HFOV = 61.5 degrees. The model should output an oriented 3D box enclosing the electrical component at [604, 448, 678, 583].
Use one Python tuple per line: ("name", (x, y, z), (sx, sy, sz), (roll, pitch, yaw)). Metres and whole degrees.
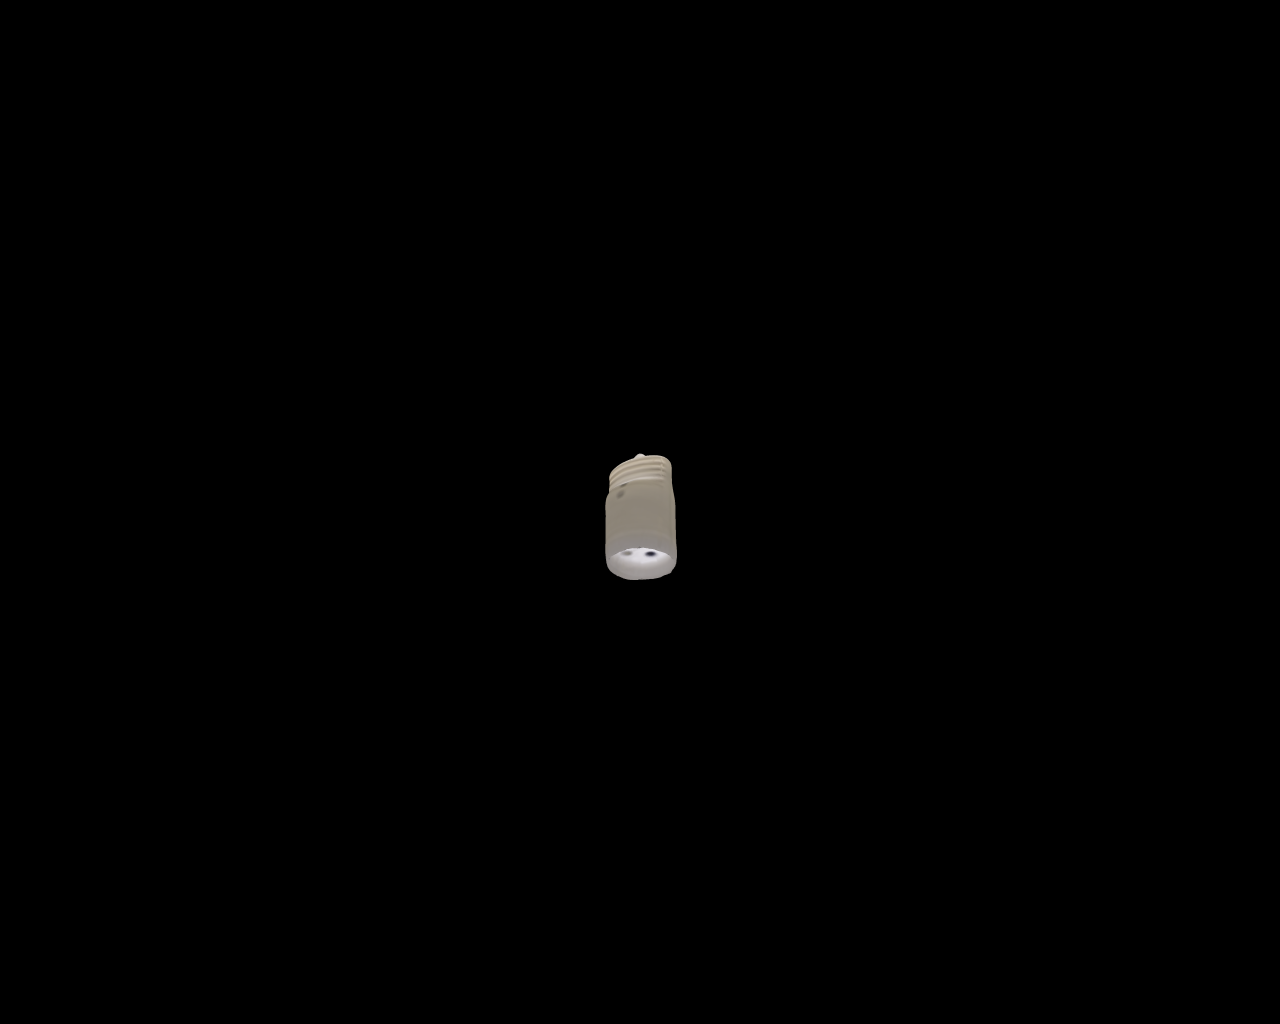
("electrical component", (0.001, -0.003, 0.650), (0.043, 0.081, 0.043), (0, -31, 0))
